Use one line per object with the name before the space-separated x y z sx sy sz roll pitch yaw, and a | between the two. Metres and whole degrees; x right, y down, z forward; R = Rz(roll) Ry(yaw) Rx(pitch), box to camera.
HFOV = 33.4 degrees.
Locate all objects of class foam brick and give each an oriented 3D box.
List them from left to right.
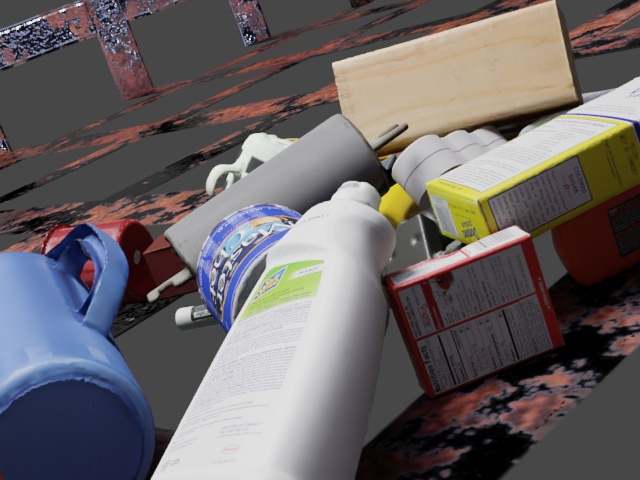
foam brick | -0.116 0.017 1.004 0.078 0.051 0.053 -14 17 21

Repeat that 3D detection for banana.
banana | 0.076 -0.023 0.930 0.070 0.037 0.197 -10 19 32

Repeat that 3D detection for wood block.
wood block | 0.128 -0.143 0.983 0.206 0.090 0.090 -13 -2 18

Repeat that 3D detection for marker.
marker | -0.063 0.055 0.869 0.121 0.020 0.020 -12 17 24

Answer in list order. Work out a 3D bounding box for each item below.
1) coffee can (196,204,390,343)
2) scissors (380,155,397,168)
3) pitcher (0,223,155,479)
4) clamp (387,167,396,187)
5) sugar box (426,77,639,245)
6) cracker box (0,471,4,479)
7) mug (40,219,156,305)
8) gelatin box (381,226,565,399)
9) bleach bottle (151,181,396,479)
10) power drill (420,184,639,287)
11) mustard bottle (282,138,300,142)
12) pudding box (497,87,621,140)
coffee can | -0.023 0.035 0.733 0.102 0.103 0.140 -23 15 -11
scissors | 0.081 -0.074 1.133 0.096 0.016 0.202 -33 21 -34
pitcher | -0.181 0.086 0.697 0.144 0.149 0.243 -13 16 -20
clamp | 0.029 -0.045 1.045 0.209 0.036 0.165 -33 22 -26
sugar box | 0.164 -0.051 0.690 0.176 0.048 0.093 -24 15 -10
cracker box | -0.211 0.134 0.517 0.072 0.164 0.214 -27 17 -33
mug | -0.204 0.027 1.037 0.082 0.093 0.117 -9 -18 20
gelatin box | 0.090 0.042 0.626 0.089 0.073 0.030 -21 15 -2
bleach bottle | -0.005 0.056 0.564 0.103 0.068 0.250 -17 34 35
power drill | 0.158 -0.018 0.773 0.184 0.057 0.188 -28 18 -14
mustard bottle | -0.047 -0.077 1.222 0.096 0.058 0.192 -35 16 -2
pudding box | 0.236 -0.110 1.026 0.114 0.039 0.089 -3 22 42
